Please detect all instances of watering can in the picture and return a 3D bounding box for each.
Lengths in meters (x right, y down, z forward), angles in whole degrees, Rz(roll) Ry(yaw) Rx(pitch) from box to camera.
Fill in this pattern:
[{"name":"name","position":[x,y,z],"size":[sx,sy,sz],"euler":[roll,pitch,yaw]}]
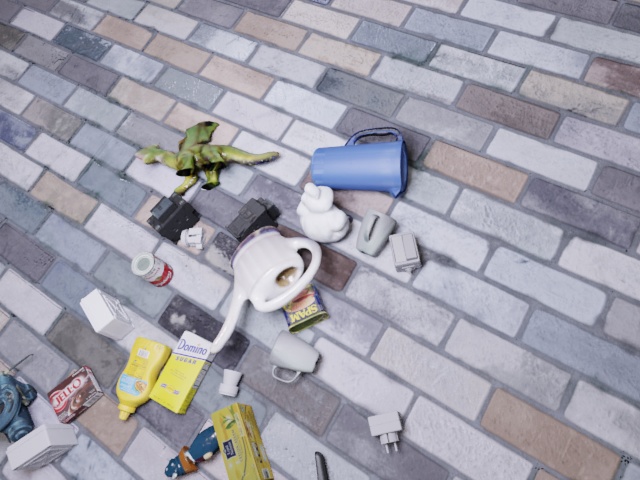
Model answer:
[{"name":"watering can","position":[-0.156,0.100,1.250],"size":[0.349,0.102,0.228],"euler":[-38,45,-5]}]

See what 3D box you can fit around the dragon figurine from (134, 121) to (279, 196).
[{"name":"dragon figurine","position":[-0.332,-0.267,1.495],"size":[0.410,0.119,0.248],"euler":[-14,56,-2]}]

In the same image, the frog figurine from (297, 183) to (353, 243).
[{"name":"frog figurine","position":[0.004,-0.064,1.281],"size":[0.138,0.157,0.124],"euler":[31,79,24]}]
